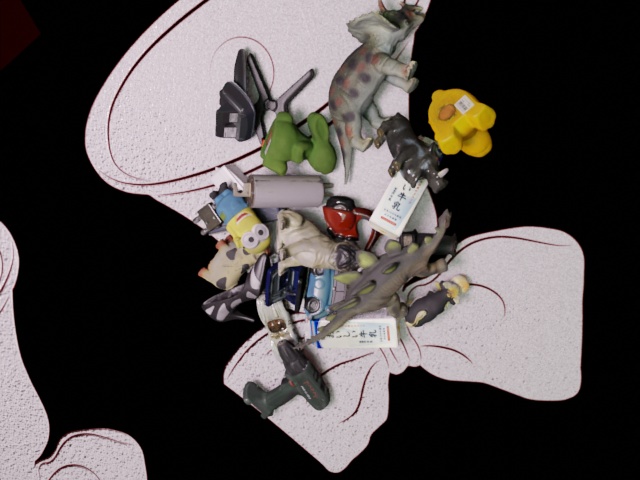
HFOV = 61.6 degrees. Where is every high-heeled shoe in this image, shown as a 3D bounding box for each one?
[{"bbox_3d":[-0.207,0.109,1.311,0.145,0.086,0.248,20,122,4],"label":"high-heeled shoe"}]

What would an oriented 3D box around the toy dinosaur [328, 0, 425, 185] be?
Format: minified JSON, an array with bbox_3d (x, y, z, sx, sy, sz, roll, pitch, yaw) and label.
[{"bbox_3d":[0.090,-0.332,1.175,0.192,0.131,0.404,41,114,15],"label":"toy dinosaur"}]

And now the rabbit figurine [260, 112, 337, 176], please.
[{"bbox_3d":[-0.036,-0.218,1.240,0.170,0.121,0.159,18,103,-18],"label":"rabbit figurine"}]

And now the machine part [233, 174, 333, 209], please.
[{"bbox_3d":[-0.081,-0.112,1.240,0.243,0.079,0.079,-3,105,-24],"label":"machine part"}]

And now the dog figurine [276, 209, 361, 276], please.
[{"bbox_3d":[-0.003,-0.001,1.238,0.191,0.121,0.172,-2,71,-9],"label":"dog figurine"}]

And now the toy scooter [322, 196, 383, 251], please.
[{"bbox_3d":[0.090,-0.027,1.264,0.184,0.075,0.135,11,106,6],"label":"toy scooter"}]

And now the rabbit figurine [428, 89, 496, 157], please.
[{"bbox_3d":[0.296,-0.234,1.133,0.122,0.173,0.163,-50,45,14],"label":"rabbit figurine"}]

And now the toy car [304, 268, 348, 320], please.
[{"bbox_3d":[0.017,0.118,1.306,0.103,0.109,0.161,10,93,-5],"label":"toy car"}]

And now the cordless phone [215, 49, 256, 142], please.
[{"bbox_3d":[-0.196,-0.339,1.258,0.089,0.146,0.184,3,68,-11],"label":"cordless phone"}]

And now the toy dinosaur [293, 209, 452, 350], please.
[{"bbox_3d":[0.122,0.104,1.195,0.471,0.198,0.105,-51,46,24],"label":"toy dinosaur"}]

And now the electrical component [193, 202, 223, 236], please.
[{"bbox_3d":[-0.264,-0.055,1.307,0.094,0.021,0.063,-34,92,18],"label":"electrical component"}]

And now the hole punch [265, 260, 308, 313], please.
[{"bbox_3d":[-0.078,0.102,1.304,0.092,0.116,0.142,8,117,8],"label":"hole punch"}]

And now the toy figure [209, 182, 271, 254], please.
[{"bbox_3d":[-0.182,-0.049,1.257,0.082,0.089,0.180,-42,81,12],"label":"toy figure"}]

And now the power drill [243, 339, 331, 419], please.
[{"bbox_3d":[-0.097,0.364,1.379,0.207,0.086,0.231,-33,113,17],"label":"power drill"}]

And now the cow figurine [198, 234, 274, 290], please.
[{"bbox_3d":[-0.202,0.048,1.346,0.127,0.085,0.195,38,112,1],"label":"cow figurine"}]

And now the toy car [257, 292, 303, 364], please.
[{"bbox_3d":[-0.102,0.226,1.377,0.074,0.056,0.201,-16,98,17],"label":"toy car"}]

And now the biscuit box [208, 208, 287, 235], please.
[{"bbox_3d":[-0.183,-0.064,1.328,0.203,0.059,0.062,-11,99,16],"label":"biscuit box"}]

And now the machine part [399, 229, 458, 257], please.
[{"bbox_3d":[0.251,0.014,1.253,0.139,0.039,0.084,-3,94,16],"label":"machine part"}]

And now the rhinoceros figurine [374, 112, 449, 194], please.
[{"bbox_3d":[0.193,-0.176,1.125,0.112,0.073,0.190,-30,77,-10],"label":"rhinoceros figurine"}]

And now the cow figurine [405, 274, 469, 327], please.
[{"bbox_3d":[0.268,0.140,1.246,0.167,0.098,0.068,-39,85,19],"label":"cow figurine"}]
